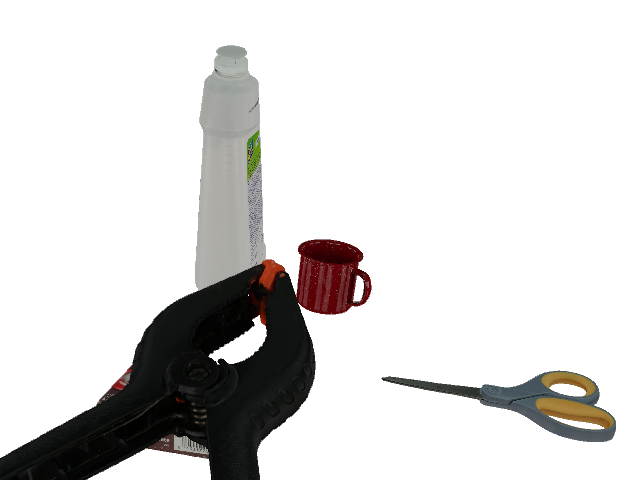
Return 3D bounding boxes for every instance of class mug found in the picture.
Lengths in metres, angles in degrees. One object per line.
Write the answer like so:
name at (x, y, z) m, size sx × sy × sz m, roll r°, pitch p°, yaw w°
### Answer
mug at (0.020, 0.056, 1.507) m, size 0.117 × 0.081 × 0.093 m, roll 18°, pitch 24°, yaw 27°

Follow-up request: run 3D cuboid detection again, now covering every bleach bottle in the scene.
bleach bottle at (-0.087, -0.071, 1.043) m, size 0.068 × 0.251 × 0.102 m, roll 6°, pitch 33°, yaw 4°

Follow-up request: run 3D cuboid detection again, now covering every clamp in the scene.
clamp at (-0.044, 0.074, 0.442) m, size 0.120 × 0.039 × 0.171 m, roll 25°, pitch 48°, yaw 19°

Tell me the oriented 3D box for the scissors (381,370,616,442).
scissors at (0.163, 0.130, 0.947) m, size 0.202 × 0.016 × 0.096 m, roll 16°, pitch 29°, yaw 15°

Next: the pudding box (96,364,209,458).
pudding box at (-0.112, 0.135, 0.862) m, size 0.113 × 0.039 × 0.090 m, roll 9°, pitch 19°, yaw 9°
